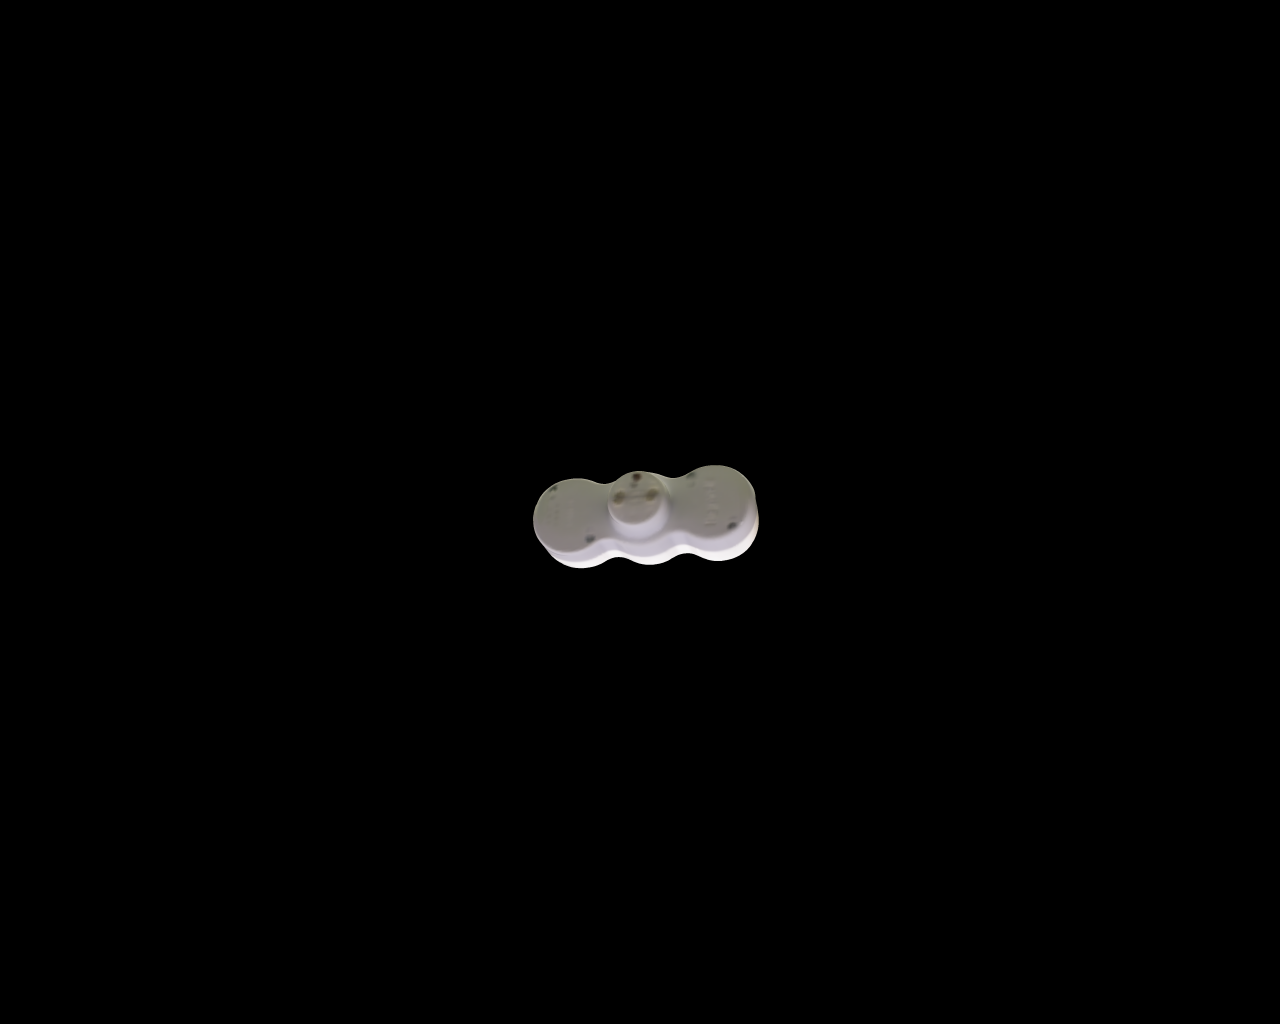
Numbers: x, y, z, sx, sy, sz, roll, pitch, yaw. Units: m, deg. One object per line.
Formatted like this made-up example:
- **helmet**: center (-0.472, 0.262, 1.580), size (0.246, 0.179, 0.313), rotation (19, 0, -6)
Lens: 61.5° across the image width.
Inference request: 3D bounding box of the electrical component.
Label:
- **electrical component**: center (0.001, -0.003, 0.650), size (0.138, 0.052, 0.073), rotation (-4, -23, 9)
